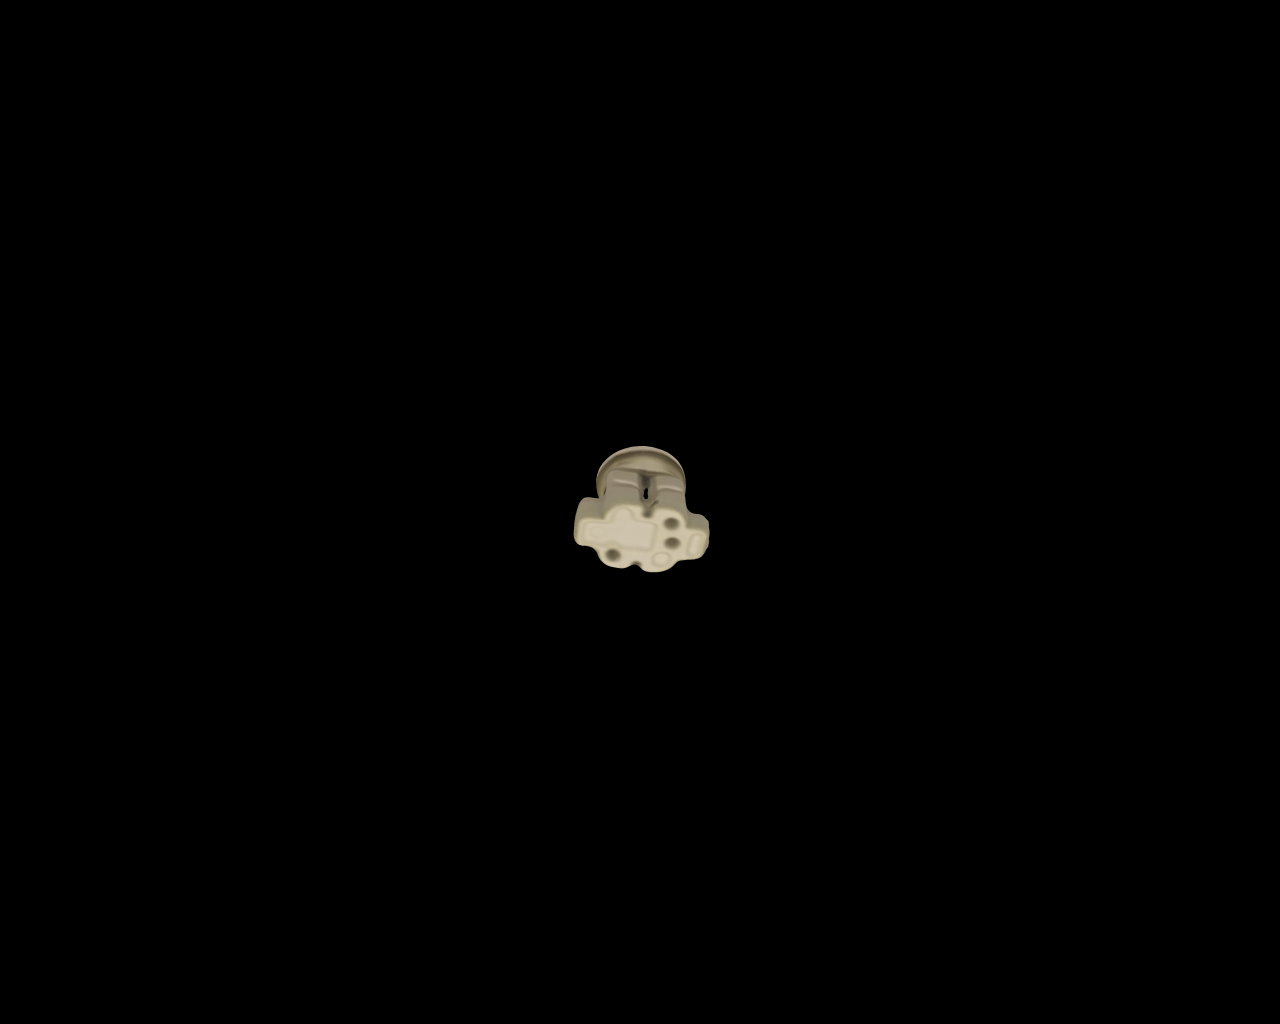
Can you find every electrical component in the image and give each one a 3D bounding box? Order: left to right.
[{"bbox_3d":[0.001,-0.003,0.650,0.078,0.057,0.057,7,40,-6],"label":"electrical component"}]
